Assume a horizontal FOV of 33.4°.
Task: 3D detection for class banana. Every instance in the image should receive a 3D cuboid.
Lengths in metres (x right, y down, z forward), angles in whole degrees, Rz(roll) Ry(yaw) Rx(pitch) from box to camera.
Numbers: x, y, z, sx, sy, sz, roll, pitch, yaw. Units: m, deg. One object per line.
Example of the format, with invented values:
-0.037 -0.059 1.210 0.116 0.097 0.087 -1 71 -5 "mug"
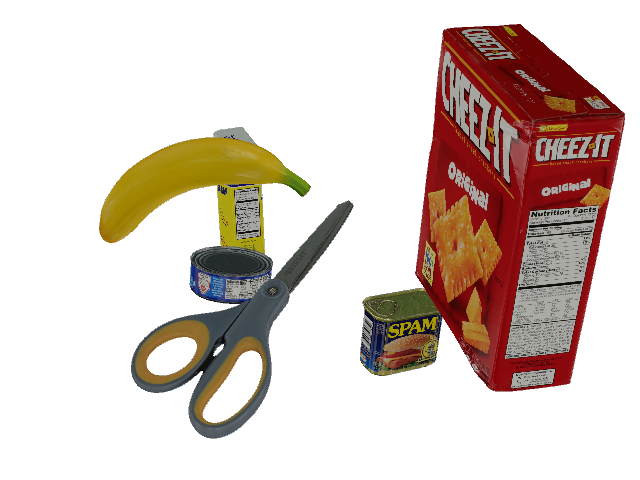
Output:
-0.108 -0.042 0.830 0.198 0.069 0.037 -11 24 29 "banana"

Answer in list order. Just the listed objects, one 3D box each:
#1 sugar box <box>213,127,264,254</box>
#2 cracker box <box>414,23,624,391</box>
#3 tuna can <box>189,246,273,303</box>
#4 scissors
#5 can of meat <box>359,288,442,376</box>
-0.101 -0.043 1.323 0.048 0.176 0.093 -11 25 -14 "sugar box"
0.131 -0.025 0.763 0.072 0.214 0.164 -6 32 -14 "cracker box"
-0.093 0.036 1.111 0.086 0.034 0.086 5 19 -2 "tuna can"
-0.051 0.038 0.685 0.096 0.201 0.016 11 -41 13 "scissors"
0.100 0.113 1.315 0.101 0.084 0.057 -8 29 -25 "can of meat"
